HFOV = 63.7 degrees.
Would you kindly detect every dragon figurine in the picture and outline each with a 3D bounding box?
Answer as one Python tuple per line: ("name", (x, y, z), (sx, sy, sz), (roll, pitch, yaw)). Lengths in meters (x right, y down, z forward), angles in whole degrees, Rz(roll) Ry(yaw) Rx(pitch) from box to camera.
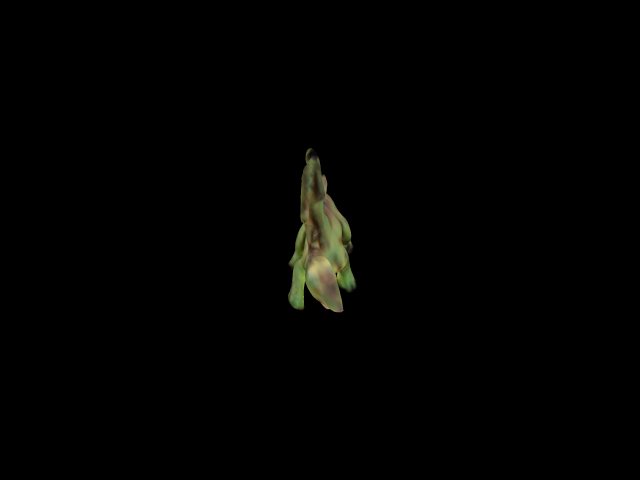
("dragon figurine", (0.003, -0.043, 0.850), (0.122, 0.421, 0.237), (-2, -42, -2))
